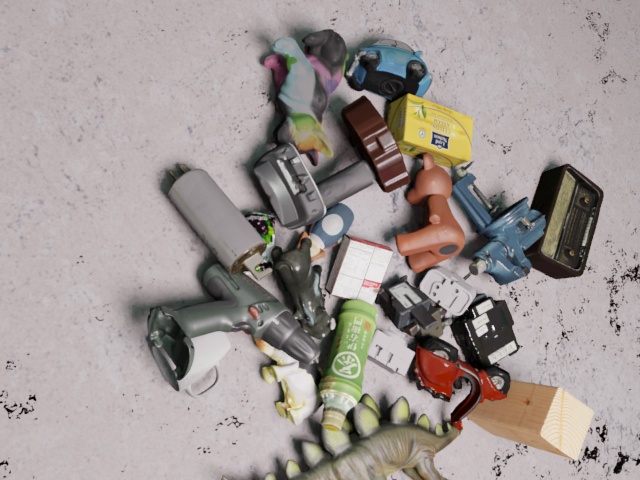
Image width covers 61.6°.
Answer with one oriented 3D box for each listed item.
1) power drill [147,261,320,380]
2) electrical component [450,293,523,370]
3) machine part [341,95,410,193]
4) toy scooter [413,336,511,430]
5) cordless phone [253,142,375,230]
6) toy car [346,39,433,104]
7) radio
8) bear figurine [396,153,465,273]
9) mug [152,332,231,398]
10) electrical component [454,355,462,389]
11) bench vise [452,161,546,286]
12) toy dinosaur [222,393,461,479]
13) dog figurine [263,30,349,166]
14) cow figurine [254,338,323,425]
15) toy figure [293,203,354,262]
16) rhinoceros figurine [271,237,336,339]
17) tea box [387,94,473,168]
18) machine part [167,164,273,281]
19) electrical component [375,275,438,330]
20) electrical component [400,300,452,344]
[{"bbox_3d":[-0.134,0.130,0.807,0.207,0.086,0.232,-22,55,-42],"label":"power drill"},{"bbox_3d":[0.326,0.176,1.065,0.115,0.058,0.134,-21,90,-25],"label":"electrical component"},{"bbox_3d":[0.097,-0.168,0.964,0.056,0.179,0.179,-29,94,2],"label":"machine part"},{"bbox_3d":[0.243,0.266,0.982,0.184,0.075,0.135,26,94,5],"label":"toy scooter"},{"bbox_3d":[-0.010,-0.113,0.924,0.184,0.089,0.146,-27,93,4],"label":"cordless phone"},{"bbox_3d":[0.135,-0.336,1.049,0.162,0.109,0.103,14,62,-10],"label":"toy car"},{"bbox_3d":[0.525,-0.035,1.166,0.131,0.073,0.229,29,73,-15],"label":"radio"},{"bbox_3d":[0.202,-0.057,1.033,0.132,0.120,0.196,-22,58,17],"label":"bear figurine"},{"bbox_3d":[-0.191,0.185,0.848,0.107,0.081,0.109,-31,91,-30],"label":"mug"},{"bbox_3d":[0.248,0.245,1.042,0.063,0.021,0.094,-4,83,-22],"label":"electrical component"},{"bbox_3d":[0.334,-0.036,1.066,0.224,0.129,0.240,-34,84,-18],"label":"bench vise"},{"bbox_3d":[0.071,0.376,0.914,0.471,0.105,0.198,-11,79,-32],"label":"toy dinosaur"},{"bbox_3d":[-0.010,-0.250,0.973,0.191,0.108,0.219,-21,94,-26],"label":"dog figurine"},{"bbox_3d":[-0.045,0.213,0.906,0.098,0.068,0.167,-22,94,-28],"label":"cow figurine"},{"bbox_3d":[-0.003,-0.003,0.964,0.064,0.057,0.154,34,68,27],"label":"toy figure"},{"bbox_3d":[-0.023,0.086,0.902,0.073,0.112,0.190,-18,127,1],"label":"rhinoceros figurine"},{"bbox_3d":[0.218,-0.213,1.065,0.169,0.068,0.098,10,79,-28],"label":"tea box"},{"bbox_3d":[-0.166,-0.030,0.863,0.079,0.079,0.243,-35,76,-22],"label":"machine part"},{"bbox_3d":[0.164,0.125,0.979,0.075,0.047,0.119,-26,51,-25],"label":"electrical component"},{"bbox_3d":[0.202,0.154,1.029,0.102,0.045,0.078,-34,123,-20],"label":"electrical component"}]
